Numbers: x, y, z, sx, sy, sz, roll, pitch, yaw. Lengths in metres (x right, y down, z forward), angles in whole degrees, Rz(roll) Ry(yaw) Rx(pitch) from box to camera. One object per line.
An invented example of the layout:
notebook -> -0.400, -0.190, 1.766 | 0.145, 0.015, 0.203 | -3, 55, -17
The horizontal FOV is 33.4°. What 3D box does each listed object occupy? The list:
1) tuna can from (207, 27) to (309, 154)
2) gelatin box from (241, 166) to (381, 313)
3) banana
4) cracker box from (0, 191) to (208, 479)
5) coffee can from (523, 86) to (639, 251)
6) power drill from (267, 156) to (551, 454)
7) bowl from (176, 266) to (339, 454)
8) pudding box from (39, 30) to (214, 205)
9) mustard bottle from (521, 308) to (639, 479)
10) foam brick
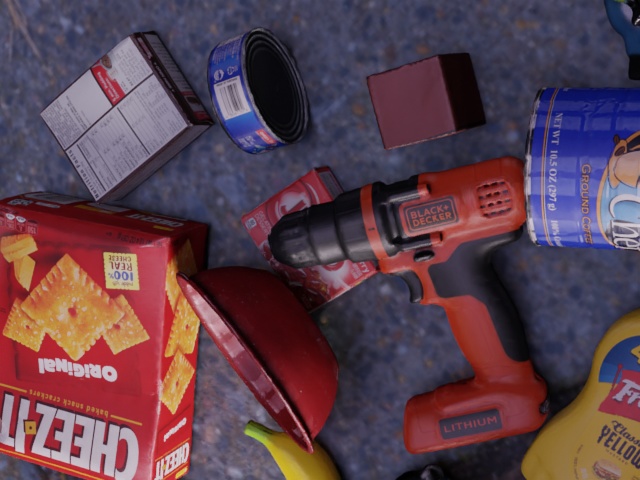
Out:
tuna can -> -0.044, -0.105, 0.757 | 0.034, 0.086, 0.086 | -16, 92, 26
gelatin box -> -0.005, 0.001, 0.788 | 0.073, 0.030, 0.089 | -33, 86, 23
banana -> -0.005, 0.230, 0.824 | 0.070, 0.037, 0.198 | -8, 95, 33
cracker box -> -0.182, 0.080, 0.854 | 0.164, 0.072, 0.214 | 11, 103, 21
coffee can -> 0.205, -0.043, 0.652 | 0.140, 0.102, 0.103 | 4, 100, 23
power drill -> 0.070, 0.048, 0.730 | 0.185, 0.057, 0.187 | -13, 101, 17
bowl -> -0.035, 0.074, 0.768 | 0.055, 0.162, 0.162 | -36, 83, -12
pudding box -> -0.152, -0.094, 0.831 | 0.114, 0.039, 0.090 | -35, 86, 26
mustard bottle -> 0.219, 0.101, 0.694 | 0.096, 0.058, 0.192 | 34, 109, 15
foam brick -> 0.072, -0.093, 0.714 | 0.053, 0.078, 0.051 | -12, 95, 24
